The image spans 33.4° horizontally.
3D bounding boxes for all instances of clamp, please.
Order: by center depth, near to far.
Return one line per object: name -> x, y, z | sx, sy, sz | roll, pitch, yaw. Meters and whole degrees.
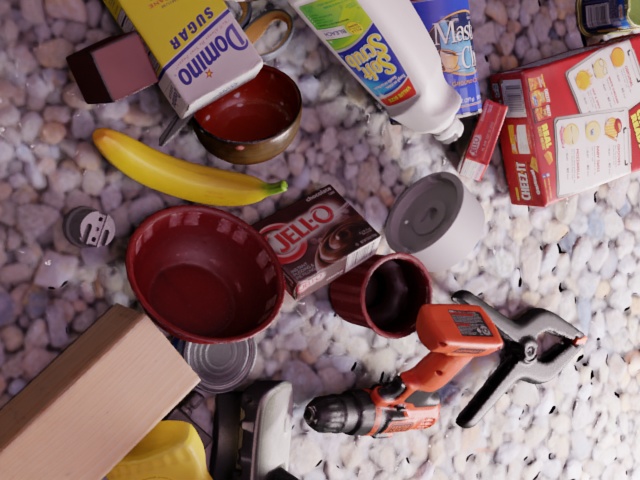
clamp -> 0.240, 0.124, 1.300 | 0.209, 0.036, 0.164 | -13, 101, -31

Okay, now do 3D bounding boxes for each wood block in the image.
wood block -> -0.226, 0.166, 1.003 | 0.206, 0.090, 0.090 | -45, 114, -19

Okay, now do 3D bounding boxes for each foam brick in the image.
foam brick -> -0.196, -0.160, 1.001 | 0.053, 0.078, 0.051 | -30, 109, -23

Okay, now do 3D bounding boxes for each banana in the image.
banana -> -0.134, -0.068, 1.053 | 0.197, 0.070, 0.037 | 13, 54, -22

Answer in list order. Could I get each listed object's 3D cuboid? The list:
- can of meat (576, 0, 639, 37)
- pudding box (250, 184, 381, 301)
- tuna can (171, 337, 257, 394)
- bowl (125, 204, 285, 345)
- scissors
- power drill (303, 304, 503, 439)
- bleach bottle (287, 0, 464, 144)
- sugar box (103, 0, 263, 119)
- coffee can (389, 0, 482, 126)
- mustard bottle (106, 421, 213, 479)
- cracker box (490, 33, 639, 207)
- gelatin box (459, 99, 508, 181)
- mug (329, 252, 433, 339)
can of meat -> 0.384, -0.287, 1.322 | 0.101, 0.084, 0.057 | -11, 99, -29
pudding box -> -0.007, 0.001, 1.117 | 0.113, 0.090, 0.039 | -28, 149, -27
tuna can -> -0.109, 0.114, 1.099 | 0.086, 0.034, 0.086 | -3, 95, -30
bowl -> -0.118, 0.045, 1.050 | 0.162, 0.055, 0.162 | 14, 50, -17
scissors -> -0.112, -0.180, 1.055 | 0.201, 0.016, 0.096 | -40, 80, -24
power drill -> 0.092, 0.145, 1.146 | 0.184, 0.188, 0.057 | 3, 48, -40
bleach bottle -> 0.070, -0.186, 1.040 | 0.250, 0.103, 0.068 | 45, 55, -33
sugar box -> -0.140, -0.213, 1.015 | 0.093, 0.048, 0.176 | -34, 87, -23
coffee can -> 0.118, -0.202, 1.164 | 0.102, 0.103, 0.140 | -14, 101, -29
mustard bottle -> -0.138, 0.269, 1.063 | 0.096, 0.058, 0.191 | -15, 119, 11
cracker box -> 0.316, -0.148, 1.302 | 0.213, 0.072, 0.164 | -20, 105, -28
gelatin box -> 0.185, -0.113, 1.221 | 0.030, 0.089, 0.073 | 20, 83, 6
mug -> 0.072, 0.062, 1.171 | 0.117, 0.082, 0.093 | 27, 81, -29
